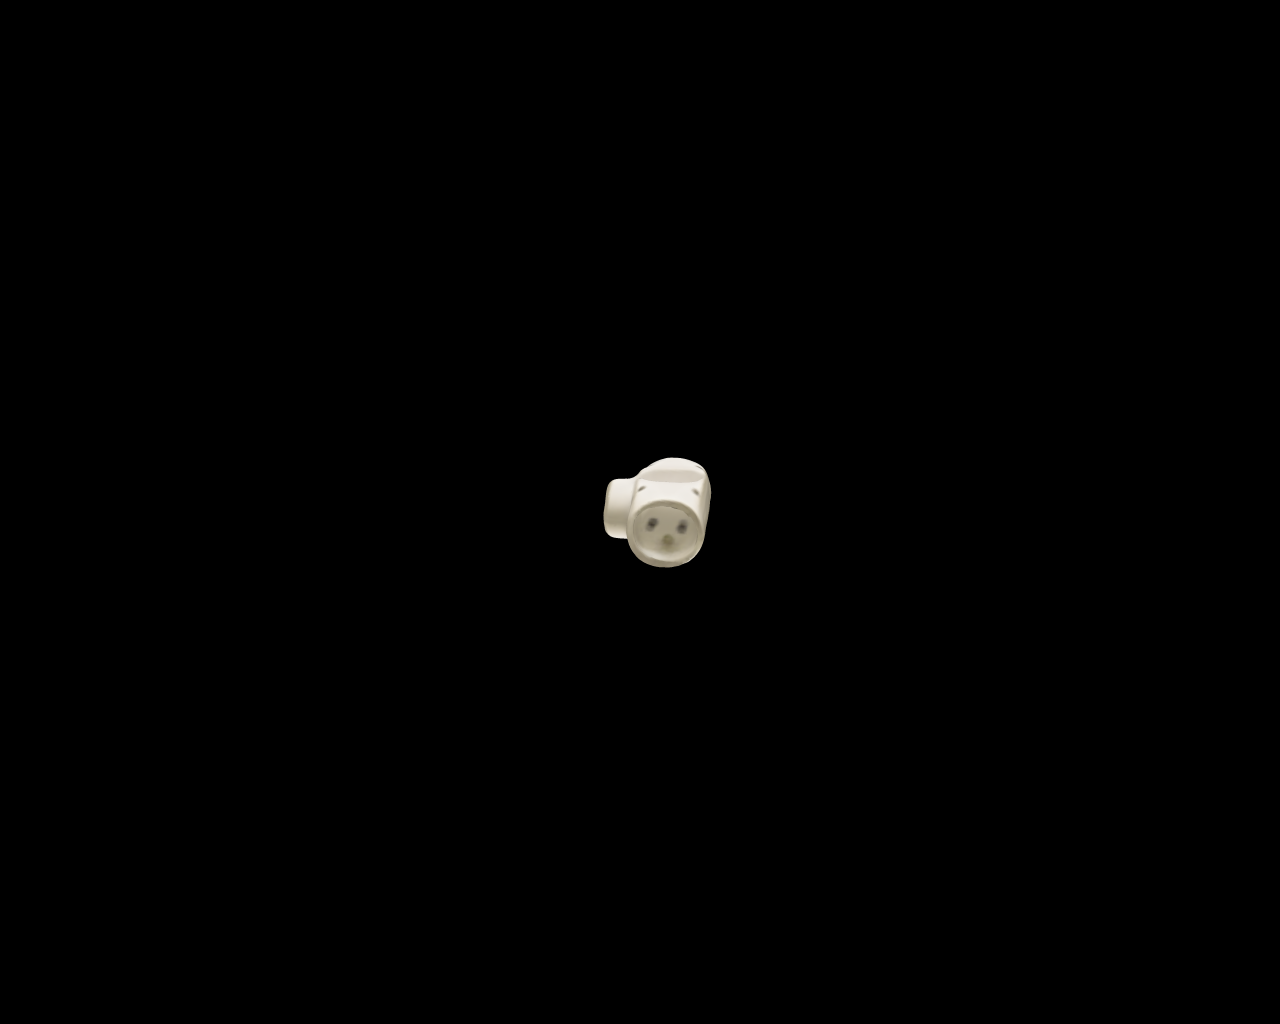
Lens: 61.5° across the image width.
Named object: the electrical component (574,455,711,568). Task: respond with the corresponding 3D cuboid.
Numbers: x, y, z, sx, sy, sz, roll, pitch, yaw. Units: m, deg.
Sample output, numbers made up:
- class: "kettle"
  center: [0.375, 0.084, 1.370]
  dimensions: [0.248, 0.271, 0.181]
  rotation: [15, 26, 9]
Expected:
- class: "electrical component"
  center: [0.001, -0.003, 0.650]
  dimensions: [0.079, 0.043, 0.077]
  rotation: [3, 22, 7]
